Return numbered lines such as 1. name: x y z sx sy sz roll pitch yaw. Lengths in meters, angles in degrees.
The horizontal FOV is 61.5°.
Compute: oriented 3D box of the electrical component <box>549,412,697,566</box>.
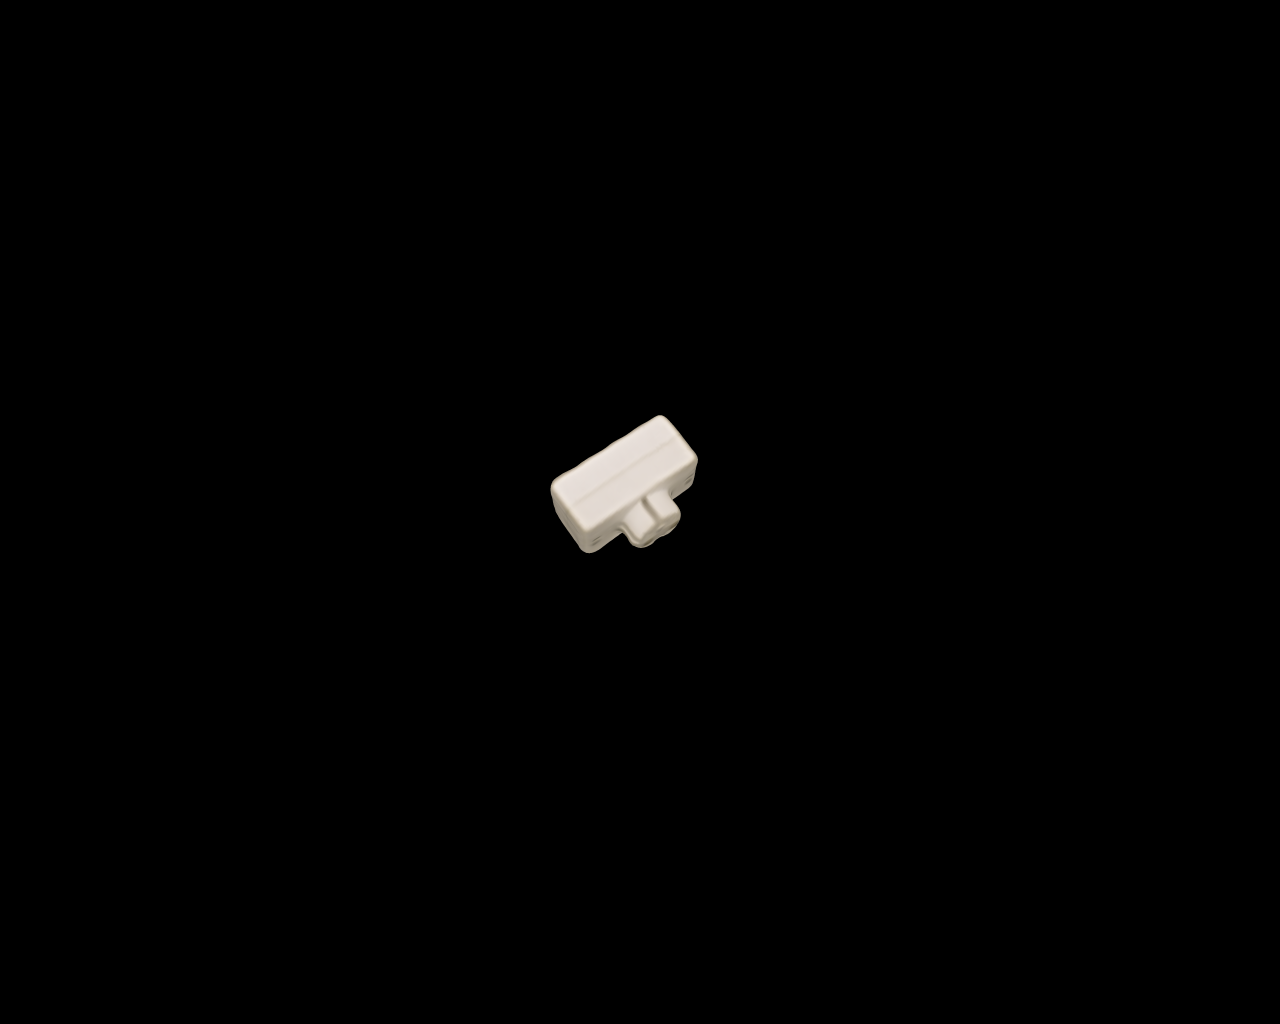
1. electrical component: 0.001 -0.003 0.650 0.083 0.076 0.047 -33 -16 -11
